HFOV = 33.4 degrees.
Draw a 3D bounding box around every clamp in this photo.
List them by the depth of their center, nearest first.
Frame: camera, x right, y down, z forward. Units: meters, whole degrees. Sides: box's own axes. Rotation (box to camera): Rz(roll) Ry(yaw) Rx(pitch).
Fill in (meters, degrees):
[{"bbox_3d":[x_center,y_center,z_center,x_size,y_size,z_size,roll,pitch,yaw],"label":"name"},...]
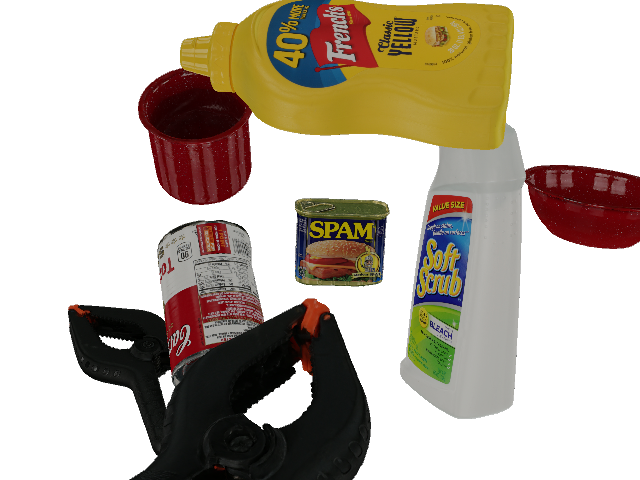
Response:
[{"bbox_3d":[-0.021,0.091,0.386,0.120,0.039,0.171,24,49,17],"label":"clamp"},{"bbox_3d":[-0.147,0.107,0.982,0.210,0.036,0.164,29,40,33],"label":"clamp"}]

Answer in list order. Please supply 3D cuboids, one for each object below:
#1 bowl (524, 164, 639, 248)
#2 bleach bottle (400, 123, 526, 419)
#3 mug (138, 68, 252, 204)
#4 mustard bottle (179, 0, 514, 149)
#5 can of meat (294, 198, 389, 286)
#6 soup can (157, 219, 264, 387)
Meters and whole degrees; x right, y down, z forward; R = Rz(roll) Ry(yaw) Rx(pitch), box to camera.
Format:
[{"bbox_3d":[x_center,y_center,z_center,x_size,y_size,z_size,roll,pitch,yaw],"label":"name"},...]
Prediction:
[{"bbox_3d":[0.285,-0.032,1.107,0.162,0.055,0.162,5,19,-2],"label":"bowl"},{"bbox_3d":[0.112,0.005,0.822,0.068,0.251,0.103,-9,21,-25],"label":"bleach bottle"},{"bbox_3d":[-0.096,-0.093,0.893,0.093,0.117,0.081,12,-39,11],"label":"mug"},{"bbox_3d":[0.013,-0.101,0.619,0.192,0.096,0.058,5,-39,8],"label":"mustard bottle"},{"bbox_3d":[0.021,0.002,1.164,0.102,0.084,0.057,2,18,-3],"label":"can of meat"},{"bbox_3d":[-0.073,0.045,0.725,0.068,0.102,0.068,-9,-31,-6],"label":"soup can"}]
